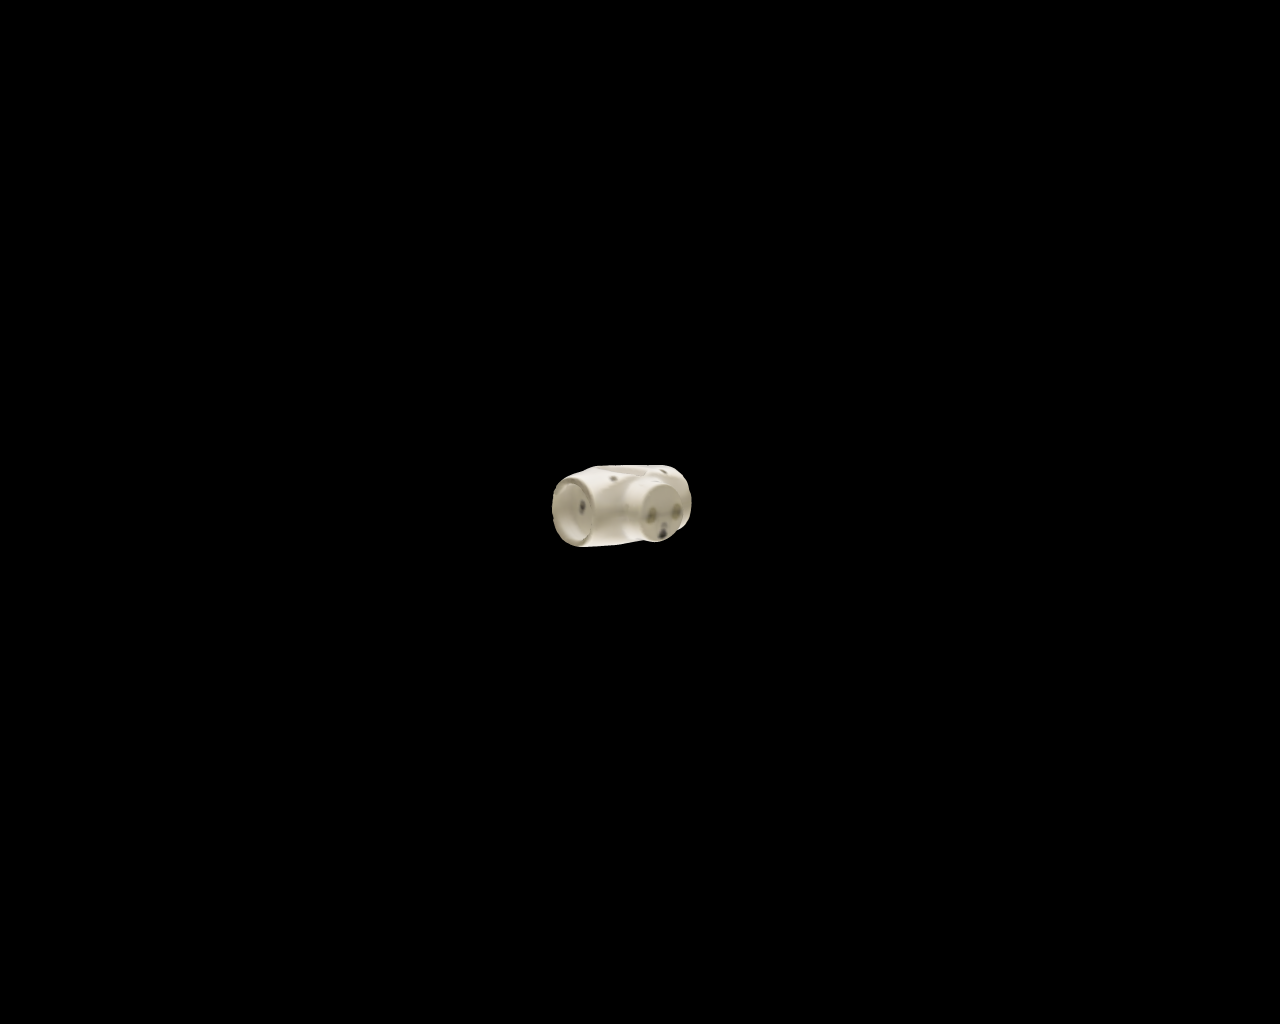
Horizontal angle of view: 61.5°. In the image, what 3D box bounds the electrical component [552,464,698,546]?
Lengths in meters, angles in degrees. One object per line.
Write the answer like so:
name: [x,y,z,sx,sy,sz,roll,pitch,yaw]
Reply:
electrical component: [0.001,-0.003,0.650,0.077,0.043,0.079,-8,13,-39]
